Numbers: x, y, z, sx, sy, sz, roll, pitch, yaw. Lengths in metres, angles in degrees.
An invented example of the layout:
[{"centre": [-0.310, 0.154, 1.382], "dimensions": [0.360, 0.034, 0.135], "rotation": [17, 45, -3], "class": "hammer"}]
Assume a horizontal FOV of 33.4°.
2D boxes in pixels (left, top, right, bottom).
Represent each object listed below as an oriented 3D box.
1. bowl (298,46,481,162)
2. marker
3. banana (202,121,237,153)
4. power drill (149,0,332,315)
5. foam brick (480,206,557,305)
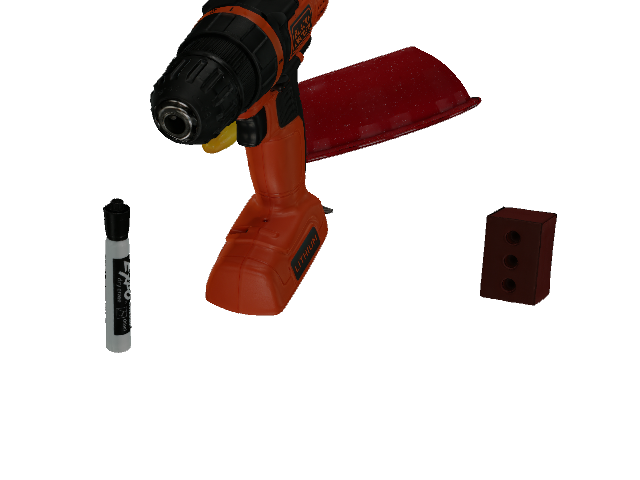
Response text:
[{"centre": [0.034, -0.105, 0.795], "dimensions": [0.162, 0.055, 0.162], "rotation": [-18, 9, 3], "class": "bowl"}, {"centre": [-0.148, 0.026, 0.779], "dimensions": [0.020, 0.121, 0.020], "rotation": [4, 26, -2], "class": "marker"}, {"centre": [-0.049, -0.129, 1.104], "dimensions": [0.197, 0.037, 0.070], "rotation": [-12, 52, -38], "class": "banana"}, {"centre": [-0.039, -0.051, 0.613], "dimensions": [0.057, 0.188, 0.184], "rotation": [12, 38, 16], "class": "power drill"}, {"centre": [0.178, 0.013, 0.961], "dimensions": [0.053, 0.078, 0.051], "rotation": [9, 16, 25], "class": "foam brick"}]
